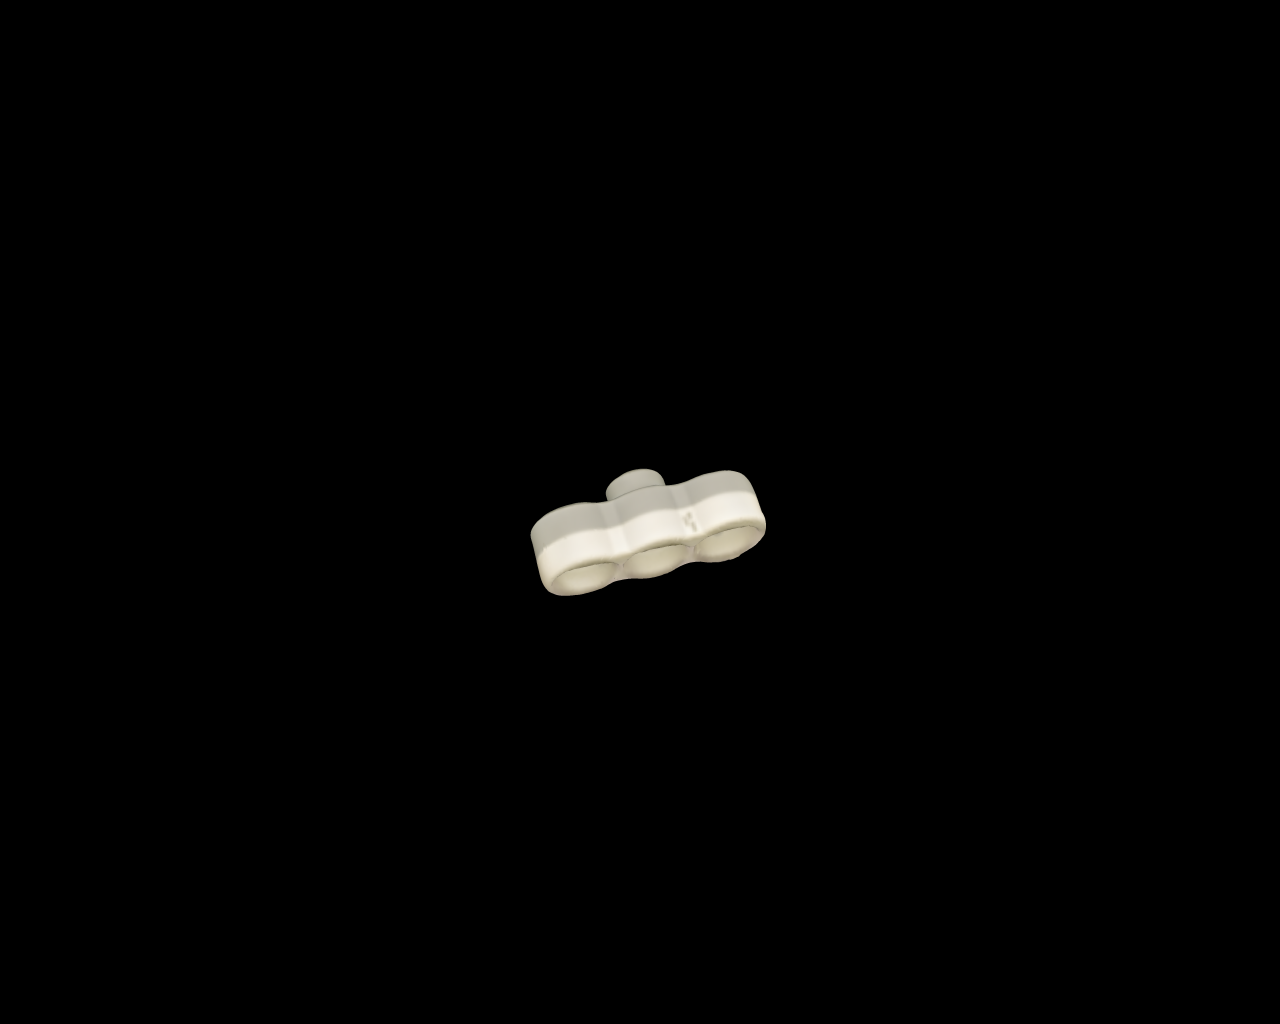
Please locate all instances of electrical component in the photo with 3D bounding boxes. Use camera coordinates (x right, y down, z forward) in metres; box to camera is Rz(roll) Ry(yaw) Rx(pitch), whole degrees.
[{"bbox_3d":[0.001,-0.003,0.650,0.138,0.074,0.052,-14,-26,-7],"label":"electrical component"}]
